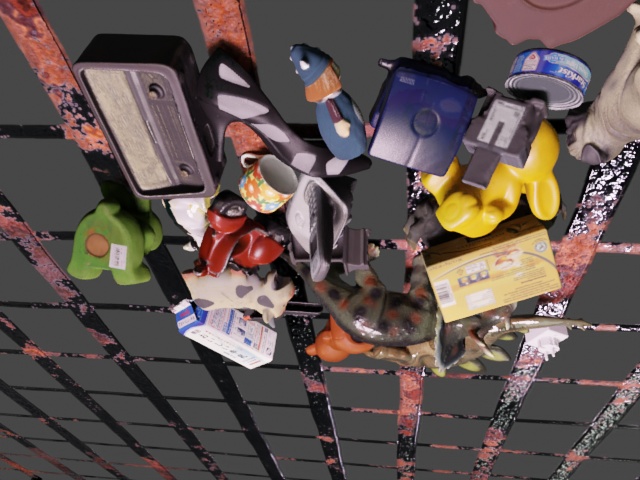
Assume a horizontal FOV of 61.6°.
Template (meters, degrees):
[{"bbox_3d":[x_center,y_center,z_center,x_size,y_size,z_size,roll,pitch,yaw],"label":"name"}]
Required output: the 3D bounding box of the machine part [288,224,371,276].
[{"bbox_3d":[0.014,0.016,0.893,0.139,0.084,0.039,1,164,11],"label":"machine part"}]

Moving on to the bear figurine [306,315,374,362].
[{"bbox_3d":[0.047,0.175,1.076,0.120,0.132,0.196,5,165,-15],"label":"bear figurine"}]

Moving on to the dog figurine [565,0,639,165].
[{"bbox_3d":[0.349,-0.134,0.580,0.121,0.172,0.190,17,134,6],"label":"dog figurine"}]

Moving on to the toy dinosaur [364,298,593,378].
[{"bbox_3d":[0.267,0.193,1.055,0.198,0.105,0.472,28,147,-34],"label":"toy dinosaur"}]

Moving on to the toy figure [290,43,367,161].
[{"bbox_3d":[0.011,-0.173,0.664,0.064,0.058,0.154,18,142,52],"label":"toy figure"}]

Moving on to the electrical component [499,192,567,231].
[{"bbox_3d":[0.320,-0.032,0.809,0.078,0.045,0.102,35,139,12],"label":"electrical component"}]

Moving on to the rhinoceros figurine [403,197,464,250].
[{"bbox_3d":[0.217,0.009,0.835,0.190,0.073,0.112,38,107,-10],"label":"rhinoceros figurine"}]

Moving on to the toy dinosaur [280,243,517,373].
[{"bbox_3d":[0.110,0.116,0.909,0.405,0.192,0.131,4,139,2],"label":"toy dinosaur"}]

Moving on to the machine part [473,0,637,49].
[{"bbox_3d":[0.229,-0.271,0.515,0.179,0.056,0.179,5,143,4],"label":"machine part"}]

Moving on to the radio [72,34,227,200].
[{"bbox_3d":[-0.214,-0.155,0.720,0.131,0.073,0.229,2,142,9],"label":"radio"}]

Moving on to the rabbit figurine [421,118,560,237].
[{"bbox_3d":[0.247,-0.080,0.707,0.162,0.122,0.173,25,124,-25],"label":"rabbit figurine"}]

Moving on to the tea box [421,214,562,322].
[{"bbox_3d":[0.242,0.040,0.769,0.170,0.068,0.098,-18,109,9],"label":"tea box"}]

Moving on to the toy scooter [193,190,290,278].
[{"bbox_3d":[-0.130,0.010,0.839,0.075,0.135,0.183,30,177,33],"label":"toy scooter"}]

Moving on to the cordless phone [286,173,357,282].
[{"bbox_3d":[-0.002,-0.002,0.787,0.089,0.184,0.146,12,141,-12],"label":"cordless phone"}]

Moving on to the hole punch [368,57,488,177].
[{"bbox_3d":[0.123,-0.149,0.662,0.142,0.092,0.115,17,137,-5],"label":"hole punch"}]

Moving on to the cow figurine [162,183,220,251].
[{"bbox_3d":[-0.204,-0.031,0.877,0.098,0.068,0.167,7,138,10],"label":"cow figurine"}]

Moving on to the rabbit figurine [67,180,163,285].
[{"bbox_3d":[-0.316,-0.018,0.865,0.121,0.170,0.159,0,99,7],"label":"rabbit figurine"}]

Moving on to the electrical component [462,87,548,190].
[{"bbox_3d":[0.211,-0.113,0.634,0.075,0.119,0.047,21,-179,28],"label":"electrical component"}]

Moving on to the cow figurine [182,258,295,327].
[{"bbox_3d":[-0.142,0.094,0.987,0.195,0.085,0.127,-4,116,12],"label":"cow figurine"}]

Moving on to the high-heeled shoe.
[{"bbox_3d":[-0.038,-0.164,0.709,0.249,0.086,0.145,1,112,-20],"label":"high-heeled shoe"}]
